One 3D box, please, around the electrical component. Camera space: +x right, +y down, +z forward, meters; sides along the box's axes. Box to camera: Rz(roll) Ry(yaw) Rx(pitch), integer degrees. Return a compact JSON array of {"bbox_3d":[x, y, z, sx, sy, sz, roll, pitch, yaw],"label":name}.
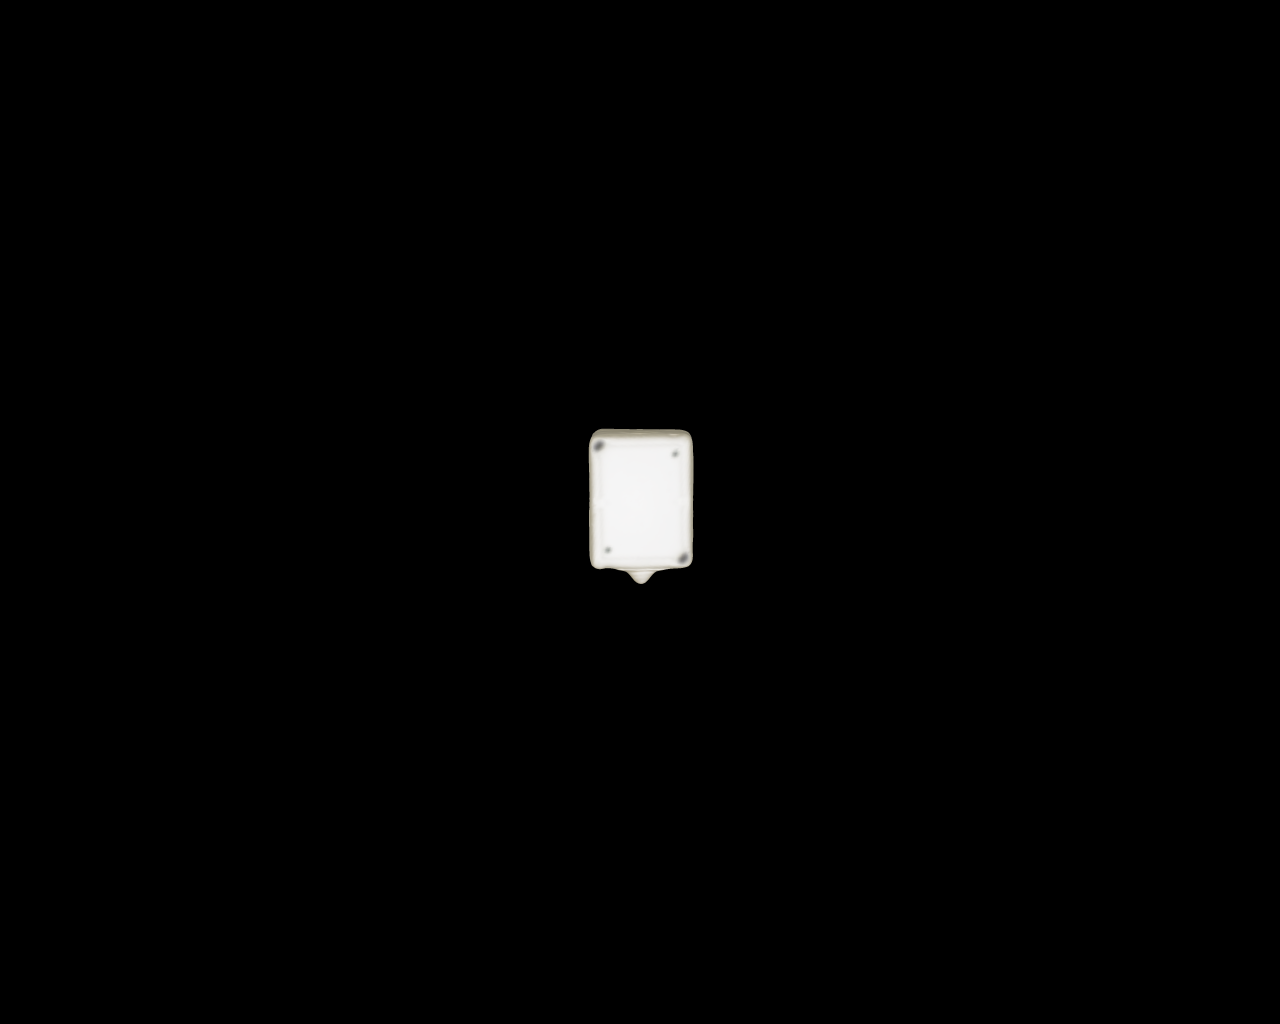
[{"bbox_3d":[0.001,-0.003,0.650,0.062,0.096,0.061,0,8,0],"label":"electrical component"}]
